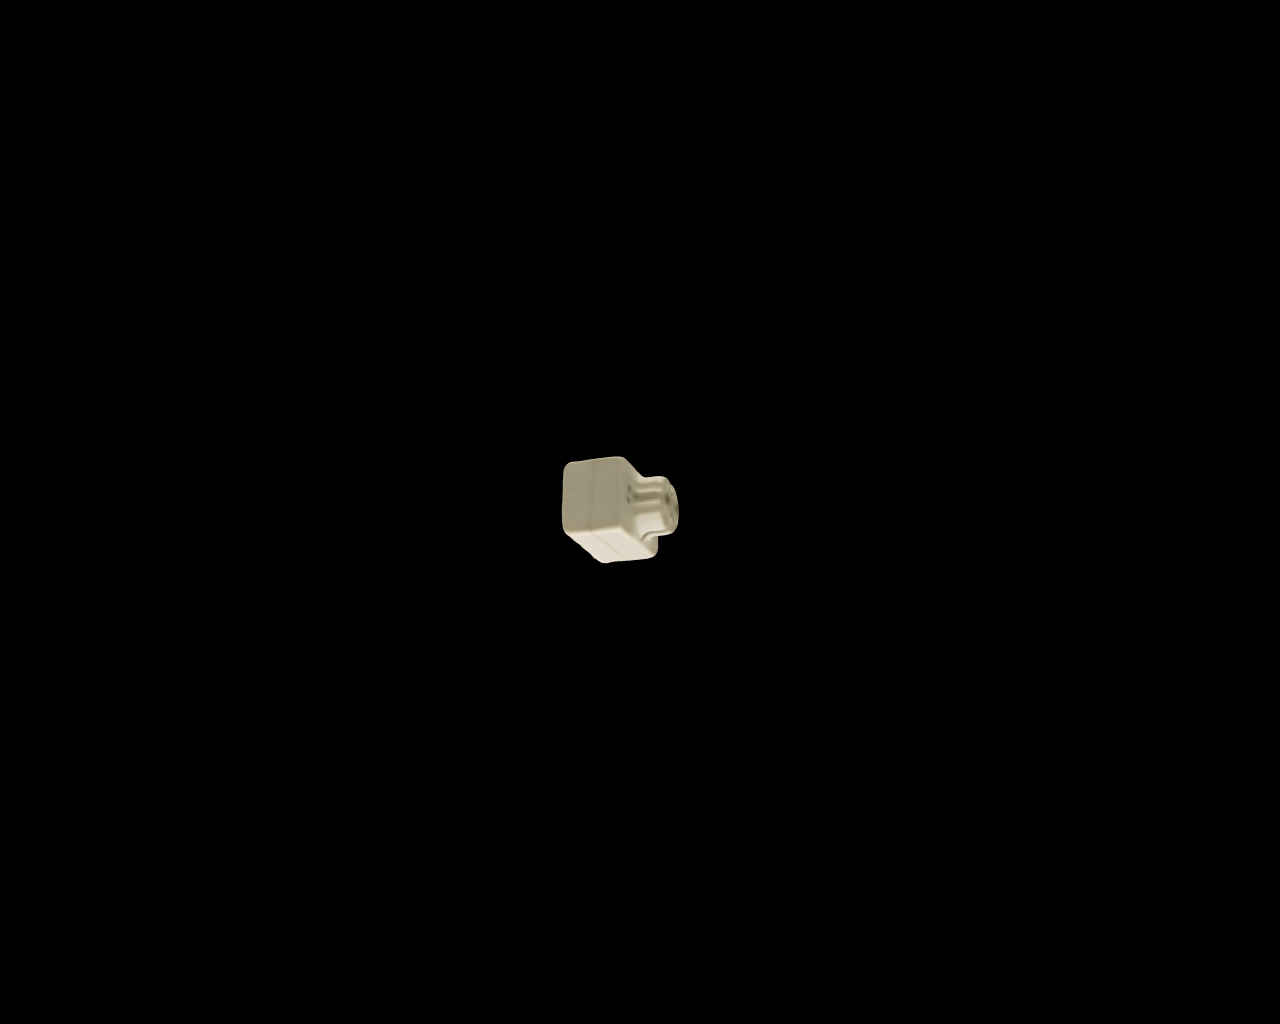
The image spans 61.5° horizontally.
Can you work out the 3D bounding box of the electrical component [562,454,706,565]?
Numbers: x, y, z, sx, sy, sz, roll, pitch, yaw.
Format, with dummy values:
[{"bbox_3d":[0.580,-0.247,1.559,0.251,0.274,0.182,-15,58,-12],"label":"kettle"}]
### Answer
[{"bbox_3d":[0.001,-0.003,0.650,0.077,0.047,0.065,-7,-21,18],"label":"electrical component"}]
